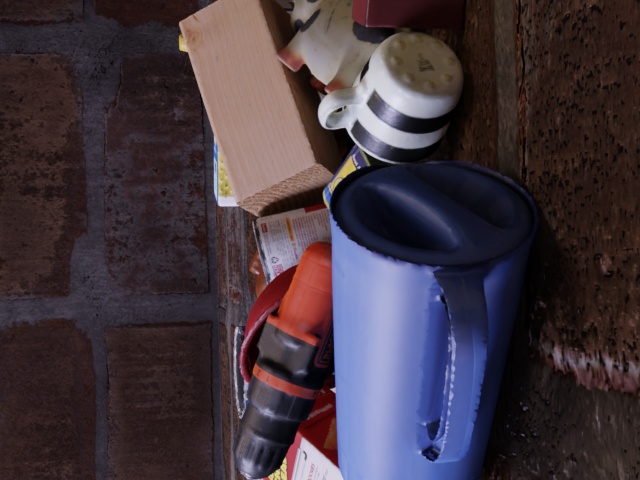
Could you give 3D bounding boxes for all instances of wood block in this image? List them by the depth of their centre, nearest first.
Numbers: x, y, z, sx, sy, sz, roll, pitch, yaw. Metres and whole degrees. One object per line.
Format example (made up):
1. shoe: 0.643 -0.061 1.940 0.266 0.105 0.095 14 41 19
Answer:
1. wood block: -0.053 -0.131 1.040 0.090 0.091 0.206 28 -141 -62

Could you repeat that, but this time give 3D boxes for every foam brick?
1. foam brick: 0.069 -0.192 0.827 0.051 0.078 0.053 -118 30 -70

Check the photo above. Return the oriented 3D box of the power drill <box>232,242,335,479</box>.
1. power drill: 0.016 0.099 0.841 0.187 0.057 0.184 14 -80 -59

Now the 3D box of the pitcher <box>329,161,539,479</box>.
1. pitcher: 0.071 0.080 0.731 0.149 0.145 0.243 -37 -41 -44

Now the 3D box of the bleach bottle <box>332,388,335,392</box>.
1. bleach bottle: 0.036 0.148 1.042 0.102 0.068 0.251 -27 -60 -72

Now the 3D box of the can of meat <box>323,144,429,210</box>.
1. can of meat: 0.053 -0.032 0.883 0.102 0.057 0.084 64 145 21

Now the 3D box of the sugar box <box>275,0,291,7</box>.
1. sugar box: -0.029 -0.203 1.310 0.048 0.093 0.176 -115 25 -64

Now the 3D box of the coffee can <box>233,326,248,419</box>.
1. coffee can: -0.021 0.143 1.182 0.103 0.140 0.103 178 90 -80

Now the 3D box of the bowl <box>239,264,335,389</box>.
1. bowl: -0.004 0.069 0.952 0.162 0.162 0.055 98 152 -43

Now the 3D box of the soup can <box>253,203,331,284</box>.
1. soup can: -0.007 0.001 1.006 0.068 0.102 0.068 167 89 -89

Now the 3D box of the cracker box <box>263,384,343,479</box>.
1. cracker box: 0.029 0.240 0.909 0.214 0.071 0.164 34 129 45

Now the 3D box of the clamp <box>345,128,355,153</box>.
1. clamp: 0.055 -0.048 0.994 0.120 0.039 0.171 117 141 -61

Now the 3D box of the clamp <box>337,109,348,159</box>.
1. clamp: 0.042 -0.121 1.089 0.165 0.036 0.210 -115 22 -52

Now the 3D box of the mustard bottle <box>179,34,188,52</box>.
1. mustard bottle: -0.066 -0.227 1.232 0.096 0.191 0.058 99 165 -46
